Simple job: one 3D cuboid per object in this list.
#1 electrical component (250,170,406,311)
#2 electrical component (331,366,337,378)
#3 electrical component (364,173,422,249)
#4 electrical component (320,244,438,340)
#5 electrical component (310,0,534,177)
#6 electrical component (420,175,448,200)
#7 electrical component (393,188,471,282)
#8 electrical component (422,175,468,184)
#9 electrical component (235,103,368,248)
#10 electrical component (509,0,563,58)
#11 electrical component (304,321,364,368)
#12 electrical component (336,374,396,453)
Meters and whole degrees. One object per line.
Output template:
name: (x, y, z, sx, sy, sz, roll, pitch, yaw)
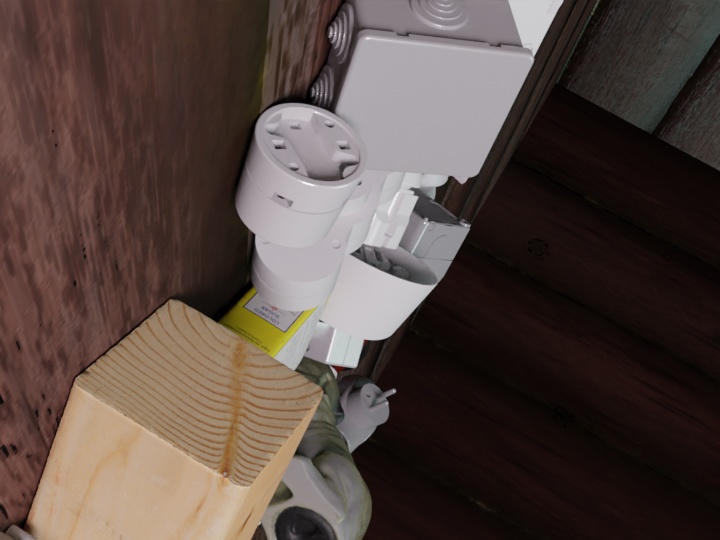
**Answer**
electrical component: (-0.013, -0.047, 0.630, 0.138, 0.052, 0.073, -57, 173, -30)
electrical component: (-0.060, 0.113, 0.979, 0.059, 0.054, 0.095, -58, 173, -18)
electrical component: (0.008, -0.052, 0.734, 0.078, 0.058, 0.057, 6, 111, -57)
electrical component: (0.000, 0.000, 0.748, 0.064, 0.099, 0.099, -57, 176, 27)
electrical component: (0.028, -0.096, 0.547, 0.099, 0.100, 0.048, 113, -25, -50)
electrical component: (0.040, -0.076, 0.902, 0.057, 0.058, 0.078, -61, 175, 36)
electrical component: (0.025, -0.035, 0.833, 0.062, 0.096, 0.061, 4, 119, -50)
electrical component: (0.053, -0.103, 0.833, 0.064, 0.081, 0.042, -30, -159, 54)
electrical component: (-0.030, -0.044, 0.514, 0.055, 0.055, 0.047, -54, 175, -46)
electrical component: (0.066, -0.157, 0.580, 0.100, 0.048, 0.099, -7, 141, -30)
electrical component: (-0.034, 0.036, 0.842, 0.077, 0.047, 0.065, 14, 91, -50)
electrical component: (-0.001, 0.124, 0.941, 0.079, 0.044, 0.077, -29, -167, 34)
